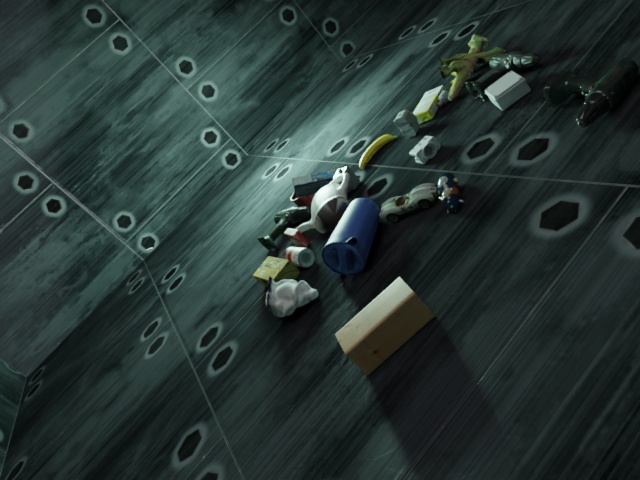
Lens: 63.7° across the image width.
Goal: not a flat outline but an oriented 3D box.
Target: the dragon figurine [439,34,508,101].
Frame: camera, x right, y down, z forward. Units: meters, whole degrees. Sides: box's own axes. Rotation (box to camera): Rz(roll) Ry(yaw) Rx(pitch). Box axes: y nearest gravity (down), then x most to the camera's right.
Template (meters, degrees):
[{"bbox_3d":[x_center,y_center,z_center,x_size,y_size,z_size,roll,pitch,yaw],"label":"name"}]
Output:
[{"bbox_3d":[0.591,-0.670,1.962,0.241,0.120,0.421,-20,38,25],"label":"dragon figurine"}]

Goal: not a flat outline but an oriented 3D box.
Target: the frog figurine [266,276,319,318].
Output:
[{"bbox_3d":[-0.082,0.176,1.598,0.159,0.120,0.140,-1,24,5],"label":"frog figurine"}]

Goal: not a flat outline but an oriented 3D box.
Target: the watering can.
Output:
[{"bbox_3d":[0.006,-0.095,1.895,0.344,0.103,0.228,-51,22,16],"label":"watering can"}]
